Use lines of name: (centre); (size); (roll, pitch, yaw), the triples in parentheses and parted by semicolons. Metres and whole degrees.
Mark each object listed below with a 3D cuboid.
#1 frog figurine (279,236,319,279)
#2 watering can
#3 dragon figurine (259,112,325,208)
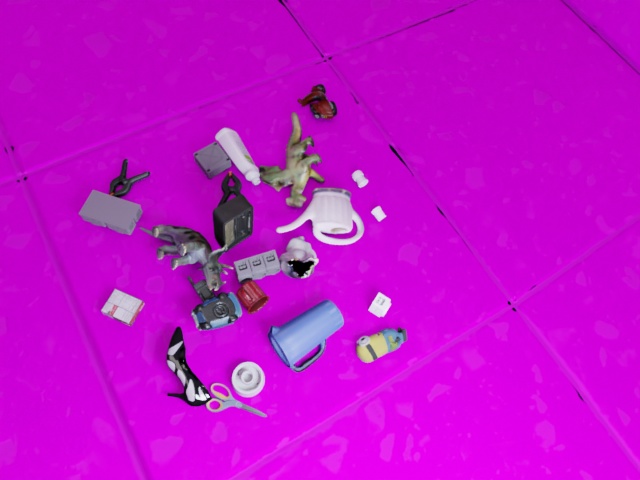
frog figurine: (-0.083, 0.062, 1.856); (0.138, 0.120, 0.162); (-16, 32, -10)
watering can: (0.006, -0.096, 1.907); (0.347, 0.229, 0.102); (8, -26, -22)
dragon figurine: (-0.125, -0.302, 2.020); (0.243, 0.417, 0.120); (-22, -23, -6)
